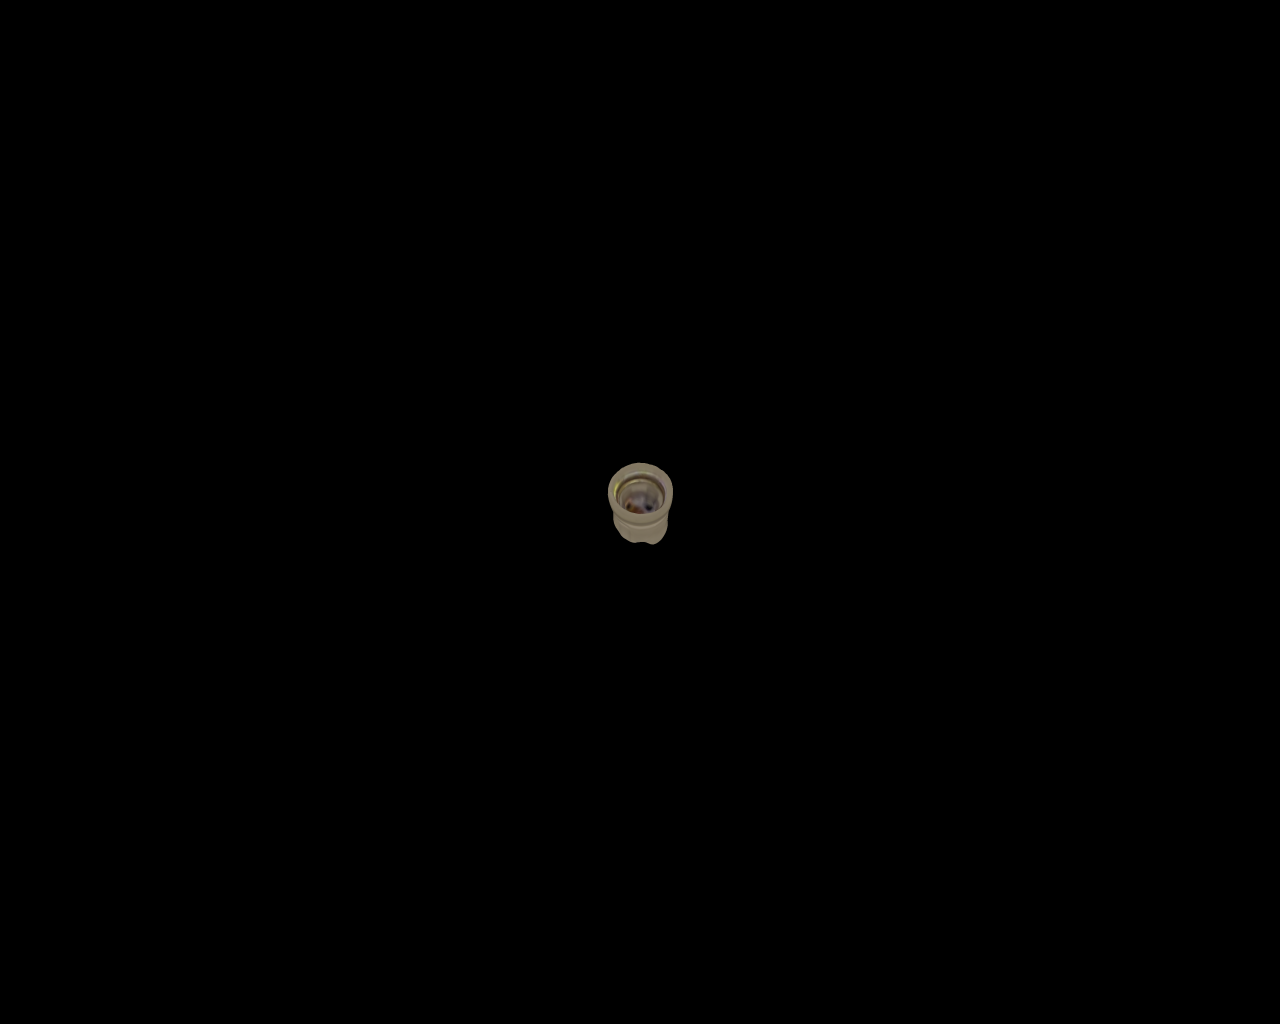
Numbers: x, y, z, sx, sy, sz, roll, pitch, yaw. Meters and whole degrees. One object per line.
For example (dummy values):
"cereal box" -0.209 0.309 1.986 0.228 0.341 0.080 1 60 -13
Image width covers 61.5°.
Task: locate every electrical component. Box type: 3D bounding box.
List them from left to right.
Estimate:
"electrical component" 0.001 -0.003 0.650 0.040 0.040 0.046 0 -31 0
